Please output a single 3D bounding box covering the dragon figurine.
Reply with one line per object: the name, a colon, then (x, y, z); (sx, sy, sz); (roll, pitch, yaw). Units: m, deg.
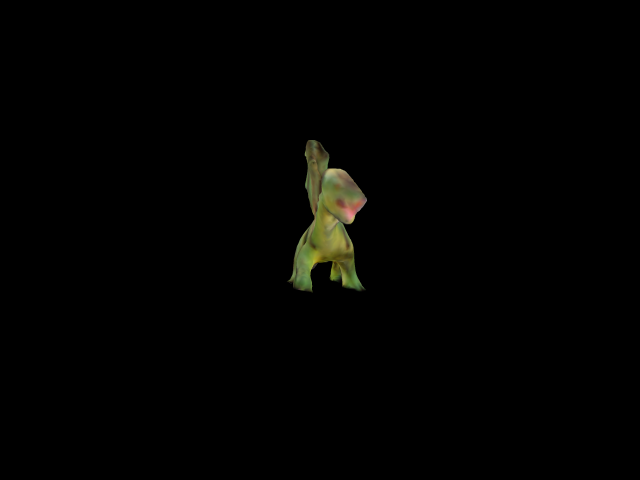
dragon figurine: (0.003, -0.043, 0.850); (0.122, 0.242, 0.411); (-1, 4, -11)
